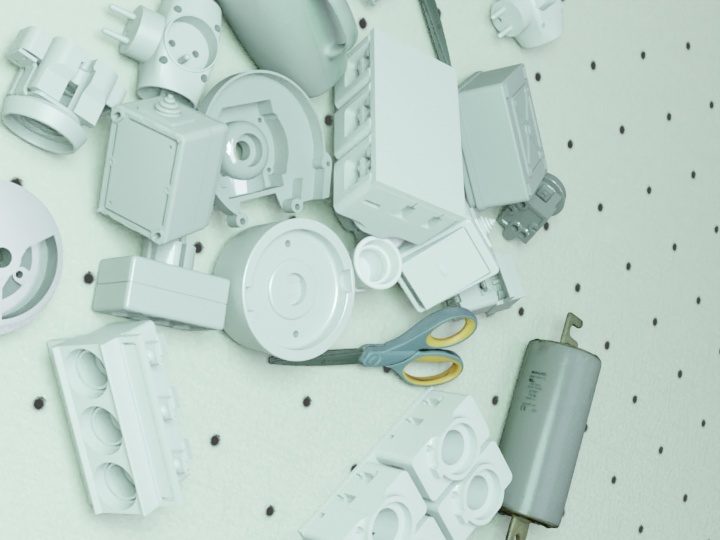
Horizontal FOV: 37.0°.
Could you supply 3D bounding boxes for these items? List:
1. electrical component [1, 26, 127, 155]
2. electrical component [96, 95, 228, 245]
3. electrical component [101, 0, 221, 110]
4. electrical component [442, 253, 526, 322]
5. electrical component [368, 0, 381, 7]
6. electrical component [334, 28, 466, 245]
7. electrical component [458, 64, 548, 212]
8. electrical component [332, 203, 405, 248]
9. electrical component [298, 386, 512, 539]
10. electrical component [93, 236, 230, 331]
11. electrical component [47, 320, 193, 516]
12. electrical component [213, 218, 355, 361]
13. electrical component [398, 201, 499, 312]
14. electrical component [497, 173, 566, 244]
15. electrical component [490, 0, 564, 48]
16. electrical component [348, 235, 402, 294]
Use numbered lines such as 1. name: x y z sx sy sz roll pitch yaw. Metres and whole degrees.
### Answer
1. electrical component: -0.200 -0.113 0.709 0.078 0.058 0.057 35 67 -37
2. electrical component: -0.132 -0.076 0.739 0.061 0.062 0.096 -29 140 -56
3. electrical component: -0.144 -0.163 0.764 0.079 0.044 0.077 21 73 -30
4. electrical component: 0.109 0.018 0.976 0.064 0.081 0.042 -17 77 -13
5. electrical component: 0.013 -0.265 0.886 0.042 0.064 0.081 -48 121 -30
6. electrical component: 0.028 -0.105 0.868 0.089 0.062 0.150 20 54 -31
7. electrical component: 0.125 -0.121 0.968 0.108 0.056 0.108 -47 125 -63
8. electrical component: 0.008 -0.043 0.903 0.045 0.045 0.055 -50 121 -28
9. electrical component: 0.048 0.204 0.937 0.186 0.060 0.105 -44 119 -31
10. electrical component: -0.139 0.000 0.773 0.083 0.047 0.075 16 76 -41
11. electrical component: -0.162 0.100 0.745 0.063 0.079 0.121 -32 114 -60
12. electrical component: -0.064 0.014 0.831 0.108 0.060 0.108 -2 93 -41
13. electrical component: 0.074 -0.016 0.920 0.096 0.061 0.061 -28 118 10
14. electrical component: 0.169 -0.063 1.038 0.048 0.066 0.055 40 51 4
15. electrical component: 0.151 -0.247 1.022 0.079 0.043 0.077 -41 117 -32
16. electrical component: 0.000 0.000 0.883 0.044 0.065 0.044 7 75 -27
